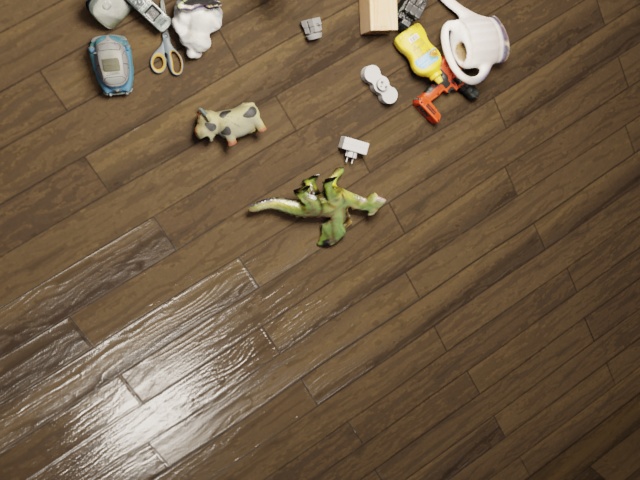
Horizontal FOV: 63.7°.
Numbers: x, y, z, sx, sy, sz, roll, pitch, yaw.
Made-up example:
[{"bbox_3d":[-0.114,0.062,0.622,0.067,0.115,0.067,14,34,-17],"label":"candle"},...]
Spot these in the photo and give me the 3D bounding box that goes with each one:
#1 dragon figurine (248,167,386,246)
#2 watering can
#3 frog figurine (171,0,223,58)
[{"bbox_3d":[0.005,-0.081,1.608,0.410,0.124,0.238,-21,115,-2],"label":"dragon figurine"},{"bbox_3d":[0.471,-0.660,1.616,0.225,0.103,0.348,-14,89,-20],"label":"watering can"},{"bbox_3d":[-0.336,-0.588,1.417,0.139,0.124,0.155,-27,150,-30],"label":"frog figurine"}]
